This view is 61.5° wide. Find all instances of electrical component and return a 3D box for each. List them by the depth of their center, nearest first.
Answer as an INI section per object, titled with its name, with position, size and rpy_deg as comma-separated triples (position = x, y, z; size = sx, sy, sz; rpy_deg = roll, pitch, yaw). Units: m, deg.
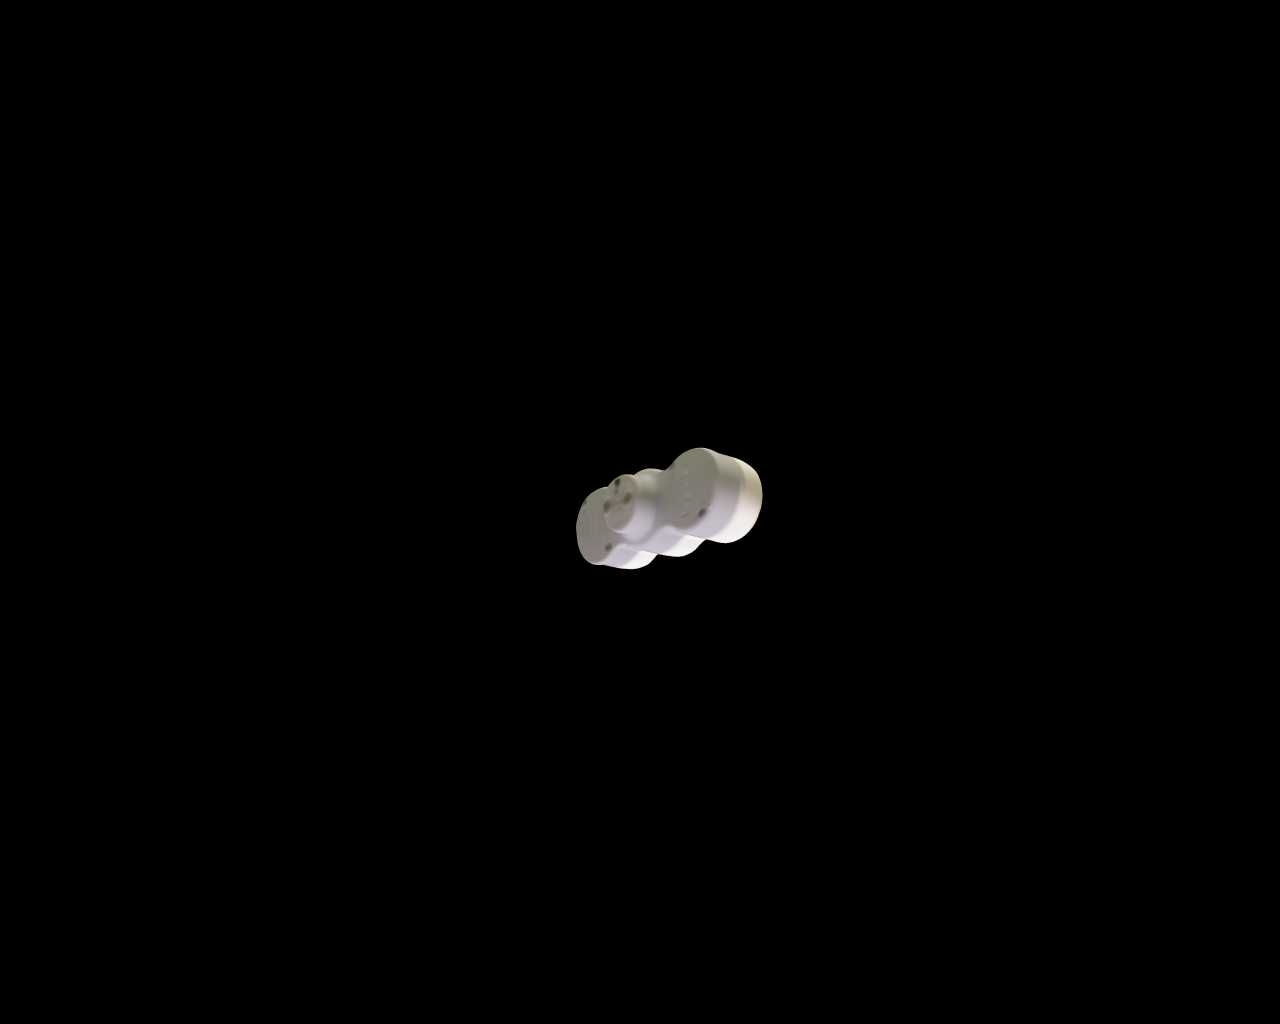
[electrical component]
position = 0.001, -0.003, 0.650
size = 0.074, 0.052, 0.138
rpy_deg = 14, -22, -38
